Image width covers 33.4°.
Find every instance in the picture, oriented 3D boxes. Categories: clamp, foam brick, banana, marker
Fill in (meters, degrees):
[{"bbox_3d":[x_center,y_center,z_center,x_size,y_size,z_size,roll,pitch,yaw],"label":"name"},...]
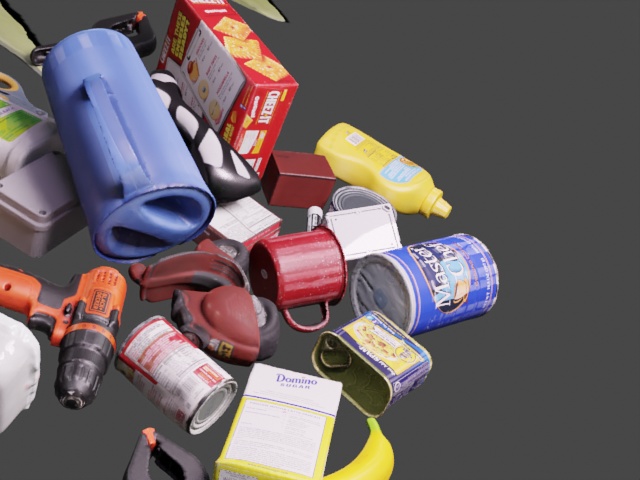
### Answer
[{"bbox_3d":[-0.295,-0.270,1.480,0.164,0.036,0.210,14,34,-1],"label":"clamp"},{"bbox_3d":[-0.028,-0.076,1.354,0.078,0.051,0.053,4,38,-22],"label":"foam brick"},{"bbox_3d":[-0.130,0.238,0.915,0.120,0.039,0.172,-8,41,-41],"label":"clamp"},{"bbox_3d":[0.009,0.229,1.000,0.070,0.037,0.197,24,30,37],"label":"banana"},{"bbox_3d":[-0.009,0.002,1.292,0.020,0.020,0.121,15,37,-9],"label":"marker"}]

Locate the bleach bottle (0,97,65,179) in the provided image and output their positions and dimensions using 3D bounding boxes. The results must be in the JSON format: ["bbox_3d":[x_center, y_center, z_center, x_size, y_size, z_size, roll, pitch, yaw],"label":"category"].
[{"bbox_3d":[-0.423,-0.143,1.236,0.251,0.068,0.102,27,36,11],"label":"bleach bottle"}]

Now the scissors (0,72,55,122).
[{"bbox_3d":[-0.355,-0.166,1.336,0.201,0.016,0.096,19,31,-13],"label":"scissors"}]

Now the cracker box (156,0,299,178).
[{"bbox_3d":[-0.127,-0.191,1.355,0.071,0.164,0.214,-6,45,-36],"label":"cracker box"}]

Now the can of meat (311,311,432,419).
[{"bbox_3d":[0.056,0.128,1.131,0.102,0.057,0.083,39,38,22],"label":"can of meat"}]

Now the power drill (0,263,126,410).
[{"bbox_3d":[-0.287,0.077,1.027,0.187,0.057,0.184,17,33,-11],"label":"power drill"}]

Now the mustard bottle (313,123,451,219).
[{"bbox_3d":[0.089,-0.084,1.415,0.192,0.058,0.096,31,31,14],"label":"mustard bottle"}]

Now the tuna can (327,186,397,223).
[{"bbox_3d":[0.052,-0.029,1.348,0.086,0.034,0.086,13,37,-11],"label":"tuna can"}]

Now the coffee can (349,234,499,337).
[{"bbox_3d":[0.119,0.054,1.217,0.140,0.103,0.103,-12,48,-37],"label":"coffee can"}]

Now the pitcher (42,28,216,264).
[{"bbox_3d":[-0.214,-0.111,1.133,0.144,0.149,0.243,1,53,-44],"label":"pitcher"}]

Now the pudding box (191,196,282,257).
[{"bbox_3d":[-0.115,-0.025,1.257,0.113,0.039,0.089,37,38,18],"label":"pudding box"}]

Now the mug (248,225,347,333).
[{"bbox_3d":[-0.025,0.046,1.181,0.081,0.093,0.117,-9,82,-28],"label":"mug"}]

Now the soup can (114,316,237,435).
[{"bbox_3d":[-0.138,0.130,1.022,0.102,0.069,0.068,38,39,20],"label":"soup can"}]

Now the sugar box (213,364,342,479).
[{"bbox_3d":[-0.036,0.182,0.989,0.093,0.048,0.176,13,21,4],"label":"sugar box"}]
